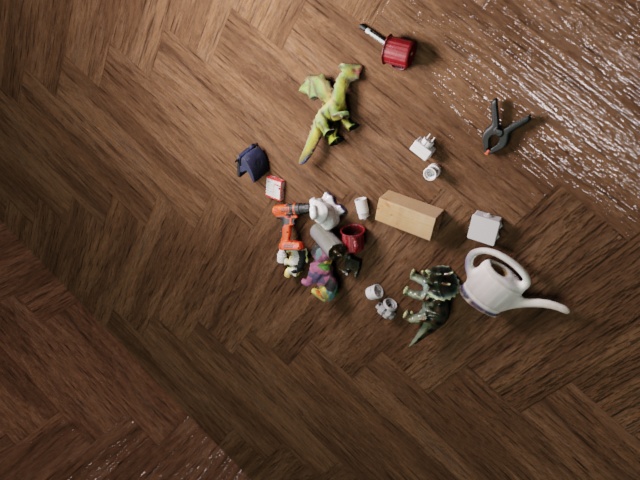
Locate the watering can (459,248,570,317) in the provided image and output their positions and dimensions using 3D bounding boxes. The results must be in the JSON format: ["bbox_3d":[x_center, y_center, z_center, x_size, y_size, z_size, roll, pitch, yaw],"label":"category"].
[{"bbox_3d":[0.609,0.174,1.685,0.350,0.106,0.219,40,129,11],"label":"watering can"}]

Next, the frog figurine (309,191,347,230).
[{"bbox_3d":[0.006,-0.096,1.915,0.121,0.162,0.137,-23,100,40],"label":"frog figurine"}]

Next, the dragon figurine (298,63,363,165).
[{"bbox_3d":[0.006,-0.460,1.799,0.404,0.123,0.245,-33,75,37],"label":"dragon figurine"}]
